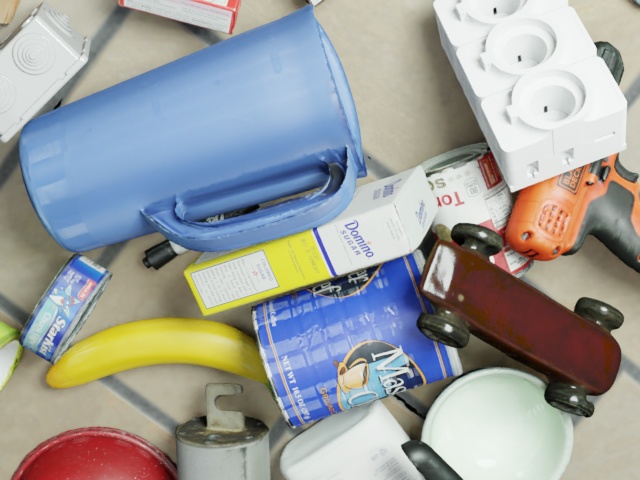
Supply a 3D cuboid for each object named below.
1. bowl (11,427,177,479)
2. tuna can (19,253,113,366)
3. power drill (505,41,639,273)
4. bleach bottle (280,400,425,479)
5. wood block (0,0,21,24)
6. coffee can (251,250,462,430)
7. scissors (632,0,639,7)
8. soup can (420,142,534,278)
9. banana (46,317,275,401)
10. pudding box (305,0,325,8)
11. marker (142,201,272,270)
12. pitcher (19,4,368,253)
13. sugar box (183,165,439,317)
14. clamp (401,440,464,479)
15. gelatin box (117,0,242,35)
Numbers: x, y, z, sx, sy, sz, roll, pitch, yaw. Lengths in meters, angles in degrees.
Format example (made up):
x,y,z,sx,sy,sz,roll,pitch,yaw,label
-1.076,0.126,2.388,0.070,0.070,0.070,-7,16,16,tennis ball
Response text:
x,y,z,sx,sy,sz,roll,pitch,yaw,label
-0.189,0.241,0.889,0.162,0.055,0.162,0,101,-1,bowl
-0.199,0.053,0.837,0.033,0.086,0.086,32,99,-5,tuna can
0.247,-0.041,0.825,0.187,0.057,0.184,26,76,-10,power drill
0.077,0.255,0.892,0.102,0.068,0.251,-33,102,6,bleach bottle
-0.235,-0.271,0.773,0.090,0.091,0.206,26,100,-5,wood block
0.029,0.078,0.836,0.140,0.103,0.103,-19,100,3,coffee can
0.233,-0.186,0.832,0.096,0.016,0.201,-34,99,7,scissors
0.119,-0.018,0.836,0.068,0.068,0.102,-21,101,3,soup can
-0.124,0.096,0.871,0.197,0.037,0.070,5,100,-2,banana
-0.001,-0.245,0.795,0.090,0.039,0.113,-35,117,3,pudding box
-0.090,-0.011,0.860,0.121,0.020,0.020,-31,100,5,marker
-0.091,-0.067,0.790,0.243,0.149,0.145,-18,101,6,pitcher
-0.005,0.001,0.799,0.176,0.093,0.048,-15,105,23,sugar box
0.132,0.233,0.836,0.209,0.036,0.165,5,113,-13,clamp
-0.100,-0.198,0.800,0.089,0.030,0.073,13,57,-4,gelatin box
